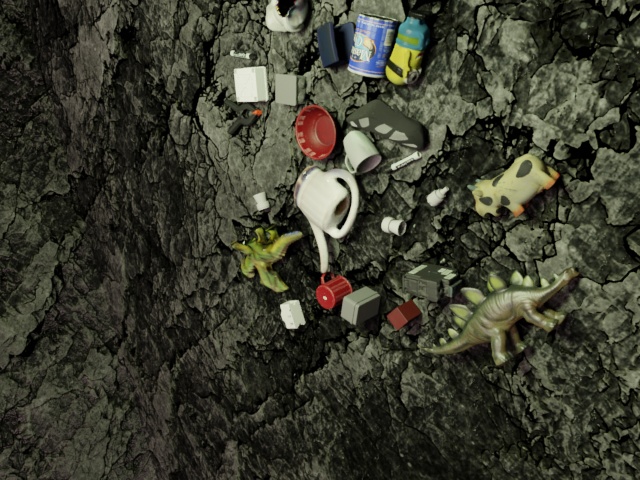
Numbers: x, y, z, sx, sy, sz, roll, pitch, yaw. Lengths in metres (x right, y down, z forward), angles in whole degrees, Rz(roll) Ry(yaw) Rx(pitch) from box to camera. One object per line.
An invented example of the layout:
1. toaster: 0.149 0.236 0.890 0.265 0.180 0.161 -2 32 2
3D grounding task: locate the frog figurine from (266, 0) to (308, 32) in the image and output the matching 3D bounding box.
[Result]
1. frog figurine: -0.097 -0.662 1.504 0.138 0.123 0.158 53 170 6

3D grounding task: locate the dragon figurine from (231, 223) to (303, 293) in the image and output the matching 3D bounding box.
1. dragon figurine: -0.169 0.076 1.818 0.409 0.124 0.239 0 121 46

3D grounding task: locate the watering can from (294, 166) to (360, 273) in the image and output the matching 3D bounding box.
1. watering can: 0.005 -0.079 1.570 0.227 0.105 0.340 42 128 28
